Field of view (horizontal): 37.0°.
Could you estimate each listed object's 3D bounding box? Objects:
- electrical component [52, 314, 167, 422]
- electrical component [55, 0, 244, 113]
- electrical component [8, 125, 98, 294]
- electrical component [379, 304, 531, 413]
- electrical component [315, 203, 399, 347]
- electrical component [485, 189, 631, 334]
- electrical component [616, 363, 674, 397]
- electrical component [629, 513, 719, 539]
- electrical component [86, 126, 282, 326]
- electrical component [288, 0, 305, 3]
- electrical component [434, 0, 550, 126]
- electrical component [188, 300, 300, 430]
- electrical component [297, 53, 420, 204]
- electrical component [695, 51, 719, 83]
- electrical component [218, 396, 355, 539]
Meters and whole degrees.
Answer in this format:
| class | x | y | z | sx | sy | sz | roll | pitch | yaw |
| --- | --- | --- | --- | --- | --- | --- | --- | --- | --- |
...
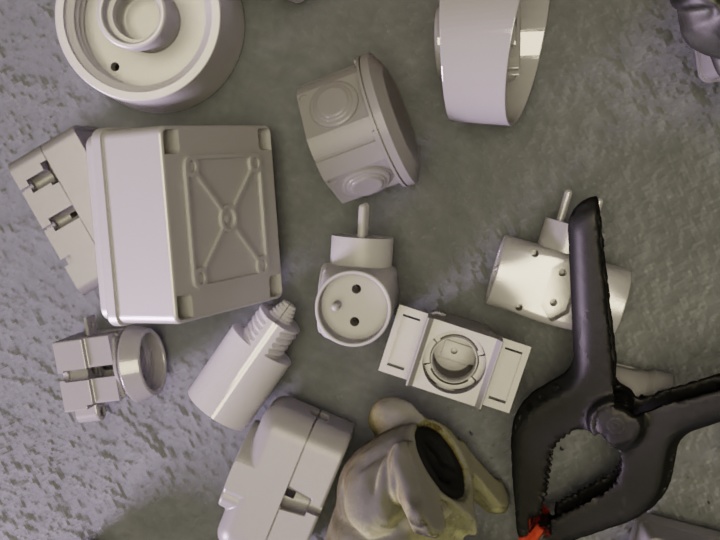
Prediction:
| class | x | y | z | sx | sy | sz | roll | pitch | yaw |
| --- | --- | --- | --- | --- | --- | --- | --- | --- | --- |
| electrical component | -0.154 | 0.060 | 0.671 | 0.055 | 0.048 | 0.066 | -8 | 95 | 13 |
| electrical component | -0.128 | -0.149 | 0.640 | 0.108 | 0.060 | 0.108 | 0 | 96 | 5 |
| electrical component | -0.162 | -0.040 | 0.659 | 0.056 | 0.050 | 0.089 | -29 | 93 | 8 |
| electrical component | 0.056 | 0.051 | 0.643 | 0.081 | 0.064 | 0.042 | 18 | 96 | 3 |
| electrical component | 0.000 | 0.000 | 0.636 | 0.044 | 0.077 | 0.079 | 4 | 96 | 5 |
| electrical component | 0.123 | -0.007 | 0.641 | 0.077 | 0.043 | 0.079 | 16 | 96 | 3 |
| electrical component | 0.161 | 0.076 | 0.649 | 0.046 | 0.040 | 0.040 | 16 | 97 | 8 |
| electrical component | 0.194 | 0.187 | 0.646 | 0.096 | 0.061 | 0.061 | 14 | 97 | 3 |
| electrical component | -0.098 | -0.029 | 0.621 | 0.056 | 0.109 | 0.108 | -1 | 96 | 29 |
| electrical component | -0.044 | -0.208 | 0.629 | 0.050 | 0.055 | 0.089 | 20 | 97 | 2 |
| electrical component | 0.076 | -0.131 | 0.608 | 0.064 | 0.099 | 0.099 | -1 | 96 | 11 |
| electrical component | -0.066 | 0.054 | 0.664 | 0.043 | 0.043 | 0.081 | 35 | 97 | 1 |
| electrical component | 0.001 | -0.081 | 0.627 | 0.051 | 0.080 | 0.080 | -19 | 94 | 12 |
| electrical component | 0.244 | -0.169 | 0.608 | 0.109 | 0.056 | 0.108 | -9 | 95 | 6 |
| electrical component | -0.048 | 0.130 | 0.665 | 0.059 | 0.053 | 0.095 | 22 | 97 | 2 |
